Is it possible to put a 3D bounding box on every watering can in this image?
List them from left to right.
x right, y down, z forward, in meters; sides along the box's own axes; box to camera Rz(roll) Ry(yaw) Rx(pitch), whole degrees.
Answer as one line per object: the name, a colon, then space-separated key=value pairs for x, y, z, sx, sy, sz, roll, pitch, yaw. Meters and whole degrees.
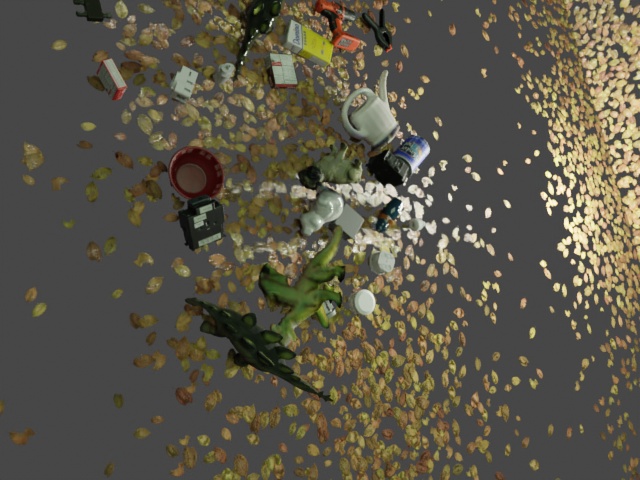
watering can: x=0.208 y=-0.461 z=1.856 sx=0.222 sy=0.103 sz=0.354 roll=50 pitch=56 yaw=-14

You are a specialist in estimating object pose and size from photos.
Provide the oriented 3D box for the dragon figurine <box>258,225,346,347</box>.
dragon figurine: x=-0.059 y=0.121 z=1.524 sx=0.242 sy=0.120 sz=0.419 roll=11 pitch=60 yaw=-11

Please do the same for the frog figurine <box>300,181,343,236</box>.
frog figurine: x=0.005 y=-0.081 z=1.610 sx=0.122 sy=0.135 sz=0.162 roll=22 pitch=65 yaw=-9
